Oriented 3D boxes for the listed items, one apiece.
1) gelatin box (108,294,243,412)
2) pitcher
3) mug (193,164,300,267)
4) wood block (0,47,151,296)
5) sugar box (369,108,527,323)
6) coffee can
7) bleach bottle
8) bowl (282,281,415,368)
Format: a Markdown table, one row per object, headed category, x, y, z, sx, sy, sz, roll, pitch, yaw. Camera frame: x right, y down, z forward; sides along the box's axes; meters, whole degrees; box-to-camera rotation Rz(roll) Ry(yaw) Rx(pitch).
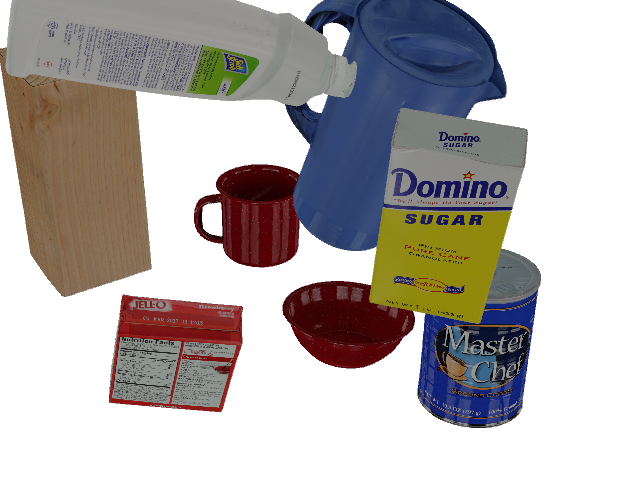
| category | x | y | z | sx | sy | sz | roll | pitch | yaw |
| --- | --- | --- | --- | --- | --- | --- | --- | --- | --- |
| gelatin box | -0.090 | 0.070 | 0.655 | 0.073 | 0.030 | 0.089 | 6 | -38 | -11 |
| pitcher | 0.048 | -0.109 | 1.003 | 0.144 | 0.149 | 0.243 | -11 | -35 | -32 |
| mug | -0.075 | -0.024 | 1.124 | 0.117 | 0.081 | 0.093 | -4 | 29 | -11 |
| wood block | -0.214 | -0.067 | 0.944 | 0.090 | 0.206 | 0.090 | -19 | 37 | -27 |
| sugar box | 0.091 | -0.013 | 0.792 | 0.093 | 0.048 | 0.176 | 10 | -39 | 6 |
| coffee can | 0.147 | 0.089 | 1.003 | 0.103 | 0.140 | 0.103 | 2 | 26 | -1 |
| bleach bottle | -0.098 | -0.142 | 0.789 | 0.250 | 0.068 | 0.103 | 11 | -28 | -14 |
| bowl | 0.033 | 0.109 | 1.302 | 0.162 | 0.055 | 0.162 | 4 | 25 | -2 |
